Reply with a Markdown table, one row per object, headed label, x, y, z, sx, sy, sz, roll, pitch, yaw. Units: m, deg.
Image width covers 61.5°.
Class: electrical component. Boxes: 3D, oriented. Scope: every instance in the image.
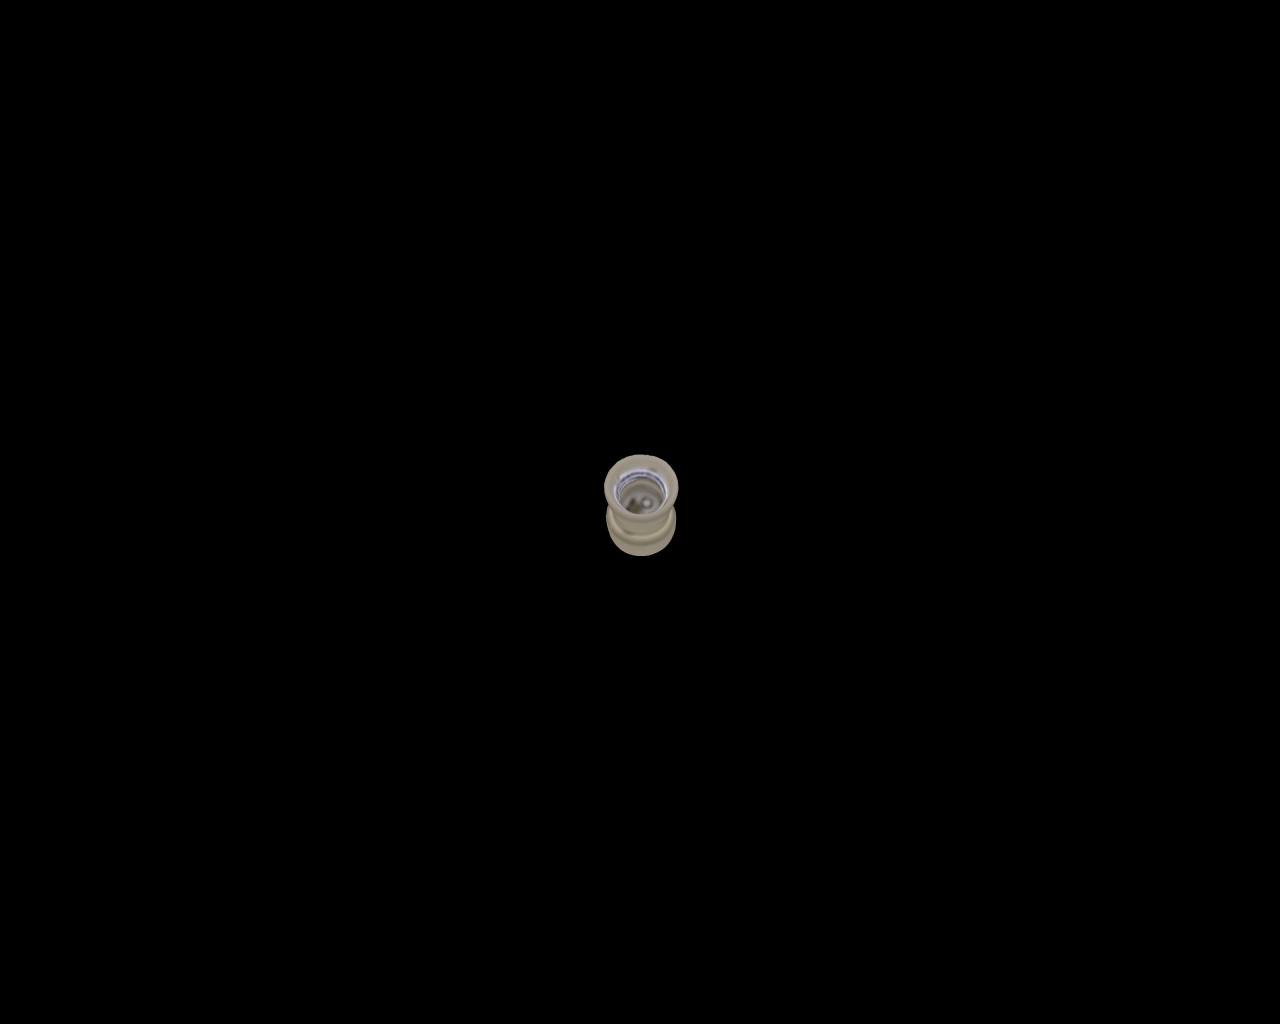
| label | x | y | z | sx | sy | sz | roll | pitch | yaw |
| --- | --- | --- | --- | --- | --- | --- | --- | --- | --- |
| electrical component | 0.001 | -0.003 | 0.650 | 0.045 | 0.045 | 0.055 | 0 | -30 | 0 |
